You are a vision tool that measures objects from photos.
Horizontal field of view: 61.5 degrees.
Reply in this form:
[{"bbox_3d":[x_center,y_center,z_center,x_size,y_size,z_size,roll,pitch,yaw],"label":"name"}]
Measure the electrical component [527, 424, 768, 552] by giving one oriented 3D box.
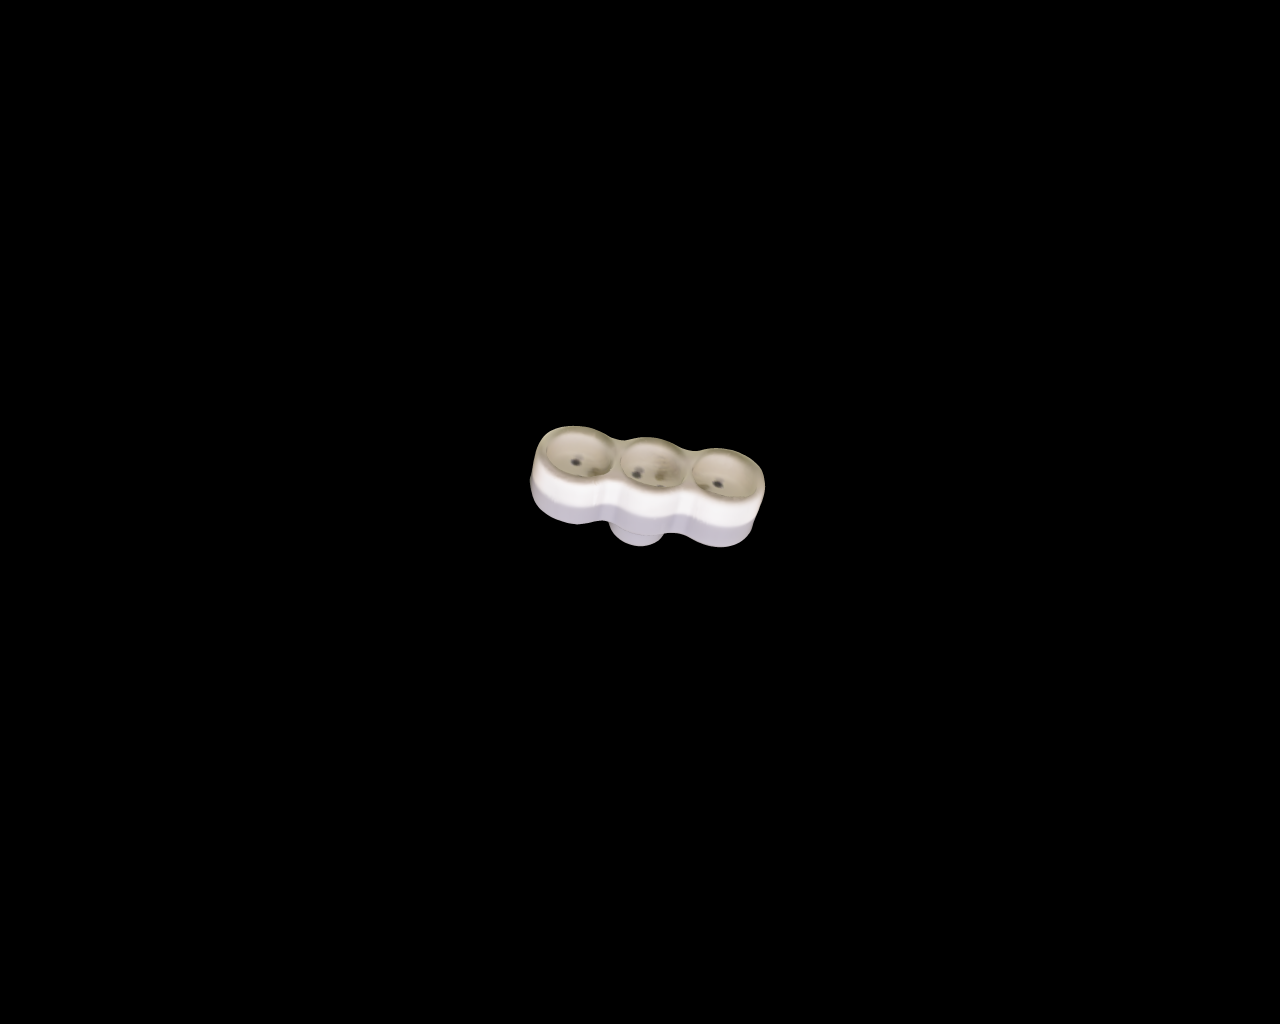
[{"bbox_3d":[0.001,-0.003,0.650,0.138,0.052,0.073,9,-46,-8],"label":"electrical component"}]
